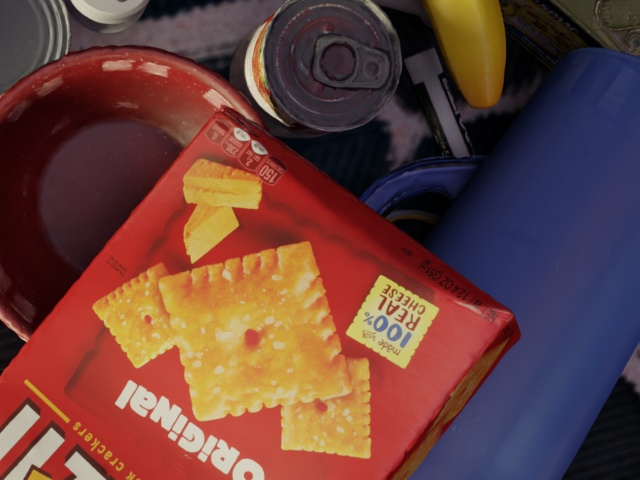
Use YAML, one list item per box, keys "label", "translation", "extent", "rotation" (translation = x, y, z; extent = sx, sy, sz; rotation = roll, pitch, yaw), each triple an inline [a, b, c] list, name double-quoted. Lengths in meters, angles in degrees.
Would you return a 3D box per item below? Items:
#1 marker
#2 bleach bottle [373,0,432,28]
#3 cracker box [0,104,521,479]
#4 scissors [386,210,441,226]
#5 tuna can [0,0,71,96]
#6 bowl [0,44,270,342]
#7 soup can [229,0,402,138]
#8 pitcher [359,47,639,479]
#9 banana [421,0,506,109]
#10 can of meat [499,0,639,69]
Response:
- label: "marker"
  translation: [0.079, -0.051, 0.611]
  extent: [0.020, 0.020, 0.121]
  rotation: [-25, 99, -12]
- label: "bleach bottle"
  translation: [-0.035, -0.186, 0.555]
  extent: [0.250, 0.068, 0.102]
  rotation: [10, 93, -12]
- label: "cracker box"
  translation: [-0.042, 0.071, 0.468]
  extent: [0.164, 0.072, 0.213]
  rotation: [38, 87, 19]
- label: "scissors"
  translation: [-0.004, 0.001, 0.595]
  extent: [0.201, 0.016, 0.096]
  rotation: [21, 88, -14]
- label: "tuna can"
  translation: [-0.170, -0.103, 0.539]
  extent: [0.086, 0.034, 0.086]
  rotation: [-1, 93, -14]
- label: "bowl"
  translation: [-0.099, -0.017, 0.546]
  extent: [0.162, 0.055, 0.162]
  rotation: [-2, 98, -13]
- label: "soup can"
  translation: [-0.006, -0.087, 0.545]
  extent: [0.068, 0.102, 0.068]
  rotation: [-1, 93, -14]
- label: "pitcher"
  translation: [0.100, 0.020, 0.554]
  extent: [0.149, 0.145, 0.243]
  rotation: [37, 84, -30]
- label: "banana"
  translation: [0.033, -0.152, 0.521]
  extent: [0.197, 0.037, 0.070]
  rotation: [41, 107, -9]
- label: "can of meat"
  translation: [0.135, -0.137, 0.587]
  extent: [0.102, 0.084, 0.057]
  rotation: [37, 84, -13]
